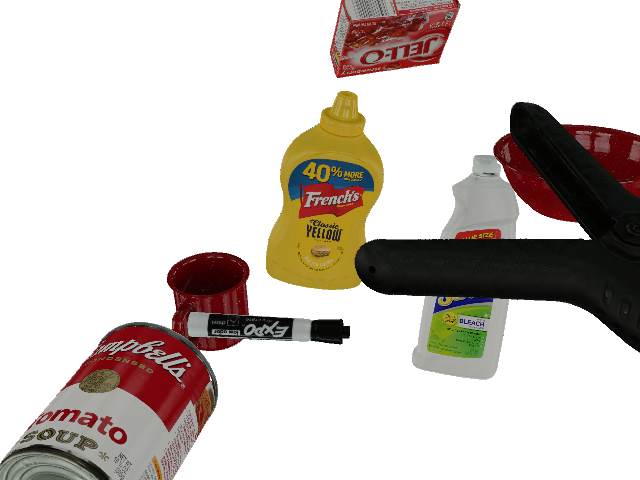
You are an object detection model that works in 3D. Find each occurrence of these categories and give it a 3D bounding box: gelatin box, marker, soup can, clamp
[{"bbox_3d":[0.056,-0.162,0.828,0.089,0.030,0.073,-9,-24,-12],"label":"gelatin box"},{"bbox_3d":[-0.038,0.065,0.796,0.121,0.020,0.020,2,0,7],"label":"marker"},{"bbox_3d":[-0.098,0.094,0.501,0.069,0.068,0.102,0,27,19],"label":"soup can"},{"bbox_3d":[0.132,0.012,0.486,0.210,0.036,0.164,31,49,31],"label":"clamp"}]

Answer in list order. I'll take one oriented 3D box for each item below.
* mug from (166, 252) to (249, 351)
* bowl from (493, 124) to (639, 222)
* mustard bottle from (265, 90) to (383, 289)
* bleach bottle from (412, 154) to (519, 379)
[{"bbox_3d":[-0.129,0.077,1.206,0.093,0.081,0.117,12,35,23],"label":"mug"},{"bbox_3d":[0.244,-0.060,1.011,0.162,0.055,0.162,-1,25,0],"label":"bowl"},{"bbox_3d":[0.008,-0.048,1.000,0.096,0.192,0.058,9,28,-5],"label":"mustard bottle"},{"bbox_3d":[0.167,0.027,1.213,0.103,0.251,0.068,8,16,15],"label":"bleach bottle"}]
